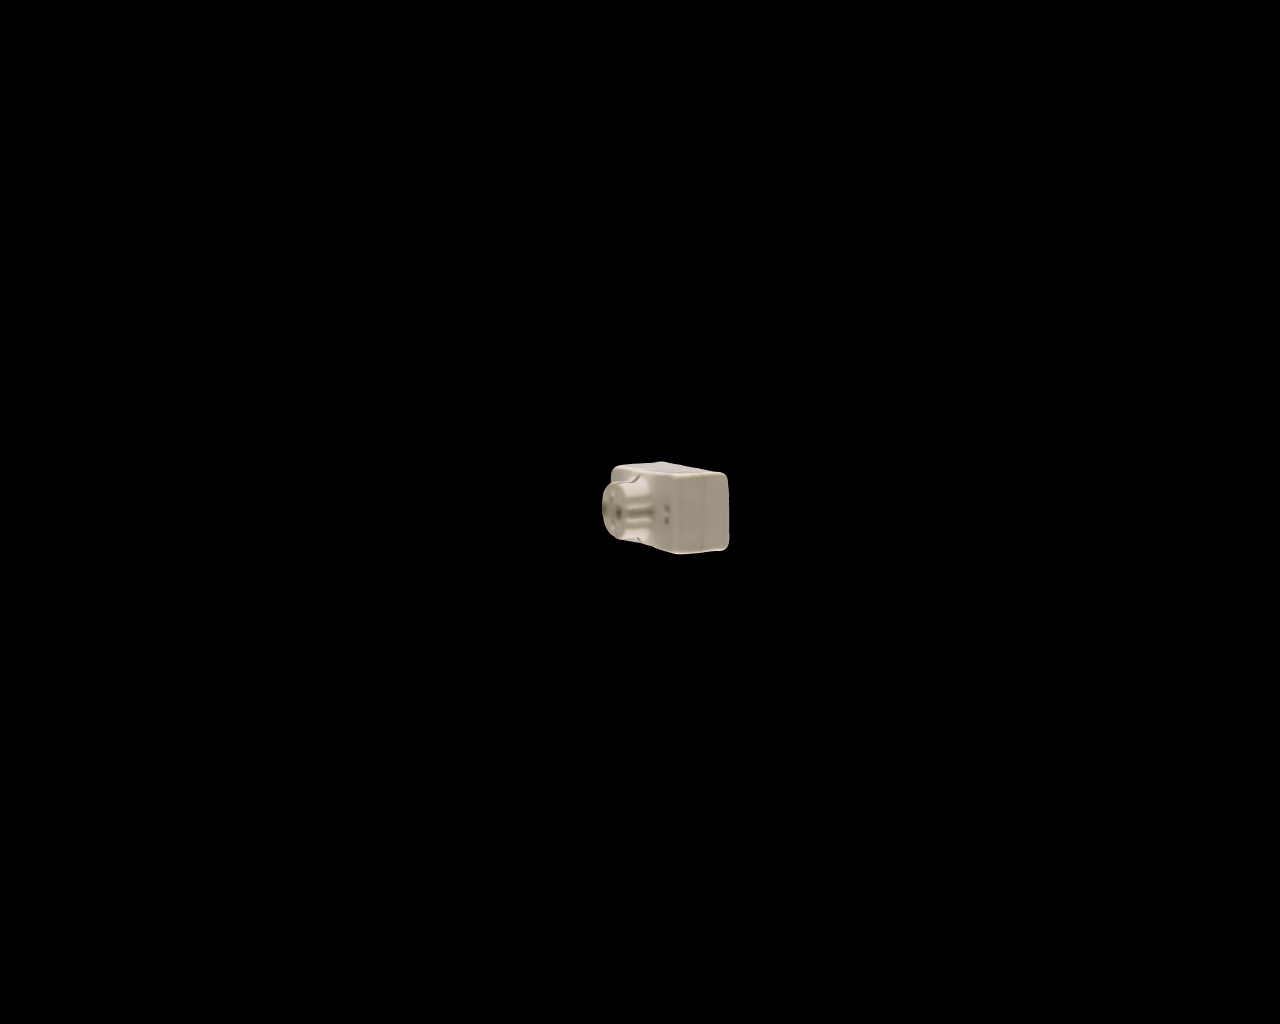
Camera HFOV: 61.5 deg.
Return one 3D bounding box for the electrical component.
[{"bbox_3d":[0.001,-0.003,0.650,0.076,0.047,0.083,-4,8,-27],"label":"electrical component"}]
